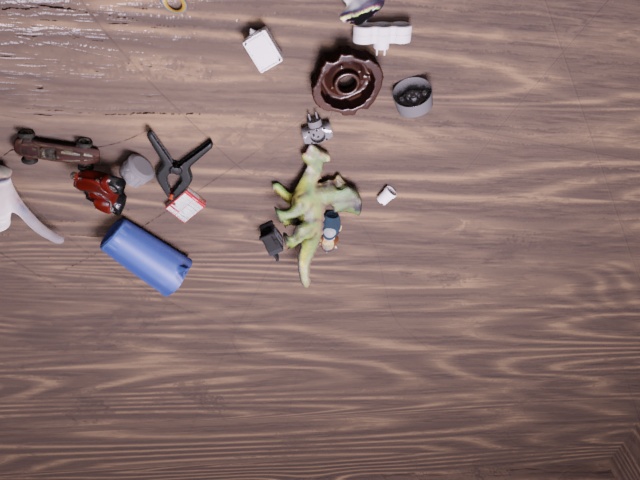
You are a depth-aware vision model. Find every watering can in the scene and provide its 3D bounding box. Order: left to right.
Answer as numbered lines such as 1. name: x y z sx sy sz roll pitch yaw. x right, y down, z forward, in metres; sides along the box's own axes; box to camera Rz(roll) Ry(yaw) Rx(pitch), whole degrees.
1. watering can: -0.844 -0.105 1.343 0.347 0.106 0.220 14 124 -15

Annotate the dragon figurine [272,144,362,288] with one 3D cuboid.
1. dragon figurine: 0.004 -0.073 1.450 0.243 0.124 0.403 -18 113 0

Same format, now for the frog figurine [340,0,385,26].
1. frog figurine: 0.071 -0.561 1.116 0.122 0.139 0.158 -11 101 46
